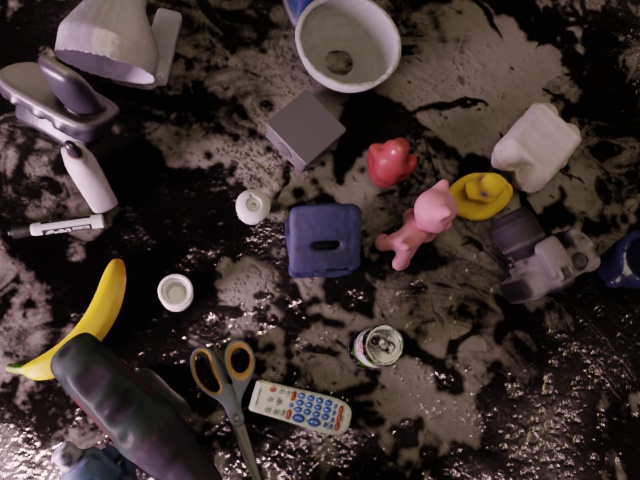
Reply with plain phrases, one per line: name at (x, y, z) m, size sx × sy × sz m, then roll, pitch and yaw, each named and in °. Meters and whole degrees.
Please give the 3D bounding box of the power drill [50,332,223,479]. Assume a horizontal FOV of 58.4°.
power drill at (-0.202, 0.203, 0.662) m, size 0.229 × 0.208 × 0.076 m, roll 42°, pitch 72°, yaw 1°

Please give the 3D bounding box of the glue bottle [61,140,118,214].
glue bottle at (-0.301, -0.091, 0.731) m, size 0.037 × 0.173 × 0.078 m, roll -32°, pitch 84°, yaw -17°

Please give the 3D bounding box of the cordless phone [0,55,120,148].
cordless phone at (-0.349, -0.204, 0.742) m, size 0.147 × 0.185 × 0.094 m, roll 26°, pitch 73°, yaw -4°

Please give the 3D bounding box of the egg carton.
egg carton at (0.354, -0.151, 0.939) m, size 0.107 × 0.069 × 0.150 m, roll 43°, pitch 72°, yaw 1°

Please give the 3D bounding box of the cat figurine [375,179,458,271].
cat figurine at (0.152, -0.024, 0.840) m, size 0.067 × 0.117 × 0.128 m, roll 43°, pitch 72°, yaw 1°

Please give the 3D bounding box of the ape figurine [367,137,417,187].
ape figurine at (0.111, -0.125, 0.869) m, size 0.078 × 0.092 × 0.076 m, roll 35°, pitch 72°, yaw -2°

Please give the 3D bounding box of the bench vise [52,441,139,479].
bench vise at (-0.221, 0.314, 0.625) m, size 0.207 × 0.219 × 0.121 m, roll 26°, pitch 73°, yaw -5°

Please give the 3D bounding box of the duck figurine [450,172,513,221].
duck figurine at (0.259, -0.077, 0.892) m, size 0.105 × 0.086 × 0.077 m, roll -7°, pitch 78°, yaw -13°

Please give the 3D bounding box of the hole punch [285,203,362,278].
hole punch at (0.007, 0.003, 0.817) m, size 0.109 × 0.091 × 0.101 m, roll -3°, pitch 77°, yaw -13°

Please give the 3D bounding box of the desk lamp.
desk lamp at (-0.261, -0.286, 0.766) m, size 0.118 × 0.213 × 0.203 m, roll 10°, pitch 75°, yaw -9°

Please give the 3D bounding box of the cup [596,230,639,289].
cup at (0.476, 0.046, 0.904) m, size 0.118 × 0.095 × 0.091 m, roll -33°, pitch 85°, yaw -17°

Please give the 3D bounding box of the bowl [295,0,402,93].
bowl at (0.039, -0.299, 0.906) m, size 0.167 × 0.074 × 0.167 m, roll 3°, pitch 76°, yaw -11°

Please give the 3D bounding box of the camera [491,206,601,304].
camera at (0.339, 0.011, 0.880) m, size 0.143 × 0.100 × 0.137 m, roll -25°, pitch 83°, yaw -16°

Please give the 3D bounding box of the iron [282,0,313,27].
iron at (-0.004, -0.485, 0.907) m, size 0.119 × 0.141 × 0.258 m, roll 11°, pitch 74°, yaw -9°
